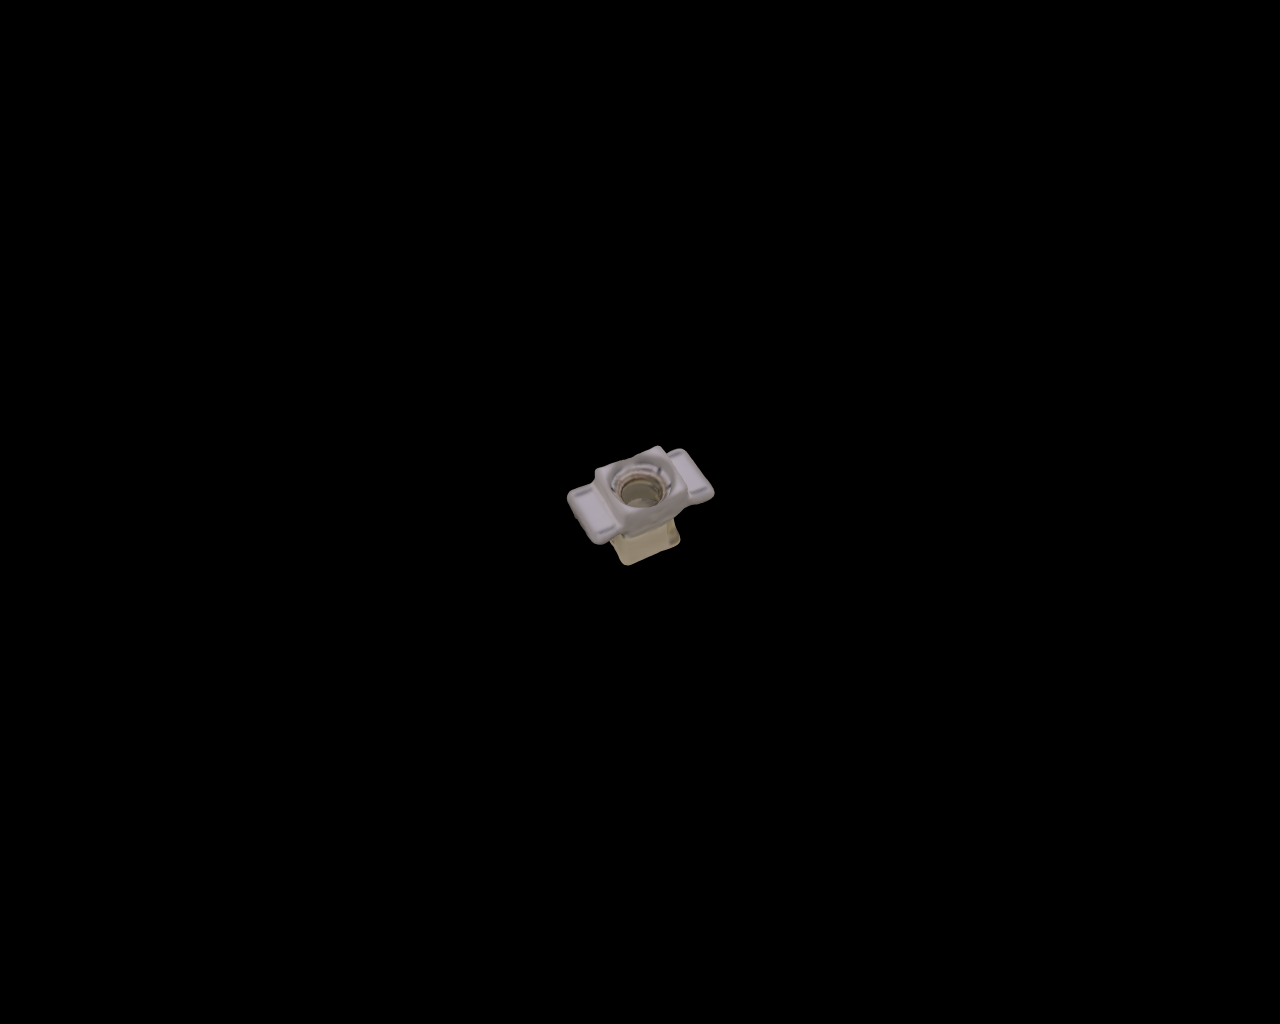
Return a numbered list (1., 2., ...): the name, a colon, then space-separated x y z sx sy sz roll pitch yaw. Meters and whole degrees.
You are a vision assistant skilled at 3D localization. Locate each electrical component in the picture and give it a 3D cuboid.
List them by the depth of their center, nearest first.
1. electrical component: 0.001 -0.003 0.650 0.081 0.042 0.063 -21 -34 -15
